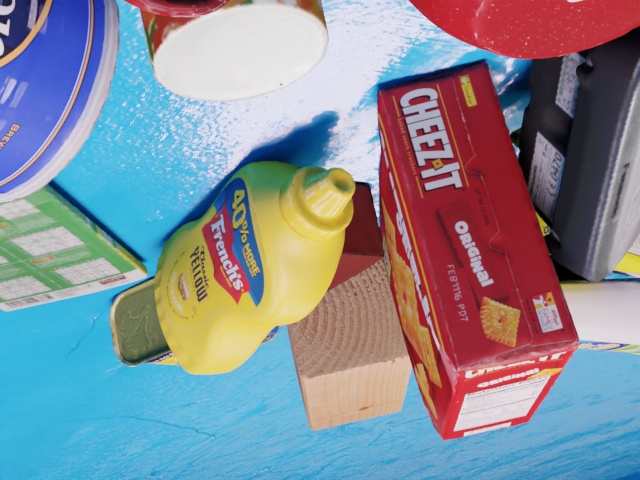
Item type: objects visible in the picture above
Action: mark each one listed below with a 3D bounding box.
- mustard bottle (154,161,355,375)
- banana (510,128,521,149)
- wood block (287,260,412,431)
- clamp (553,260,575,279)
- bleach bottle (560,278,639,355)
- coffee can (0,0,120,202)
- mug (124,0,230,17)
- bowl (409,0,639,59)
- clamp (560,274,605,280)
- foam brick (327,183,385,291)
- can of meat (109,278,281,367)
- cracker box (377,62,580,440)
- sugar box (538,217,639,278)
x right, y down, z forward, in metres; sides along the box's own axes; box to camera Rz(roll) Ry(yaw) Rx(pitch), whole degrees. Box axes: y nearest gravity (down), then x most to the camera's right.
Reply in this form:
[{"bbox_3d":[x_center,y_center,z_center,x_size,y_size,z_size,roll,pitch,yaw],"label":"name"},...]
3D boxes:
[{"bbox_3d":[-0.036,0.008,0.635,0.058,0.096,0.192,3,155,-33],"label":"mustard bottle"},{"bbox_3d":[0.190,-0.036,0.659,0.070,0.037,0.197,-47,123,8],"label":"banana"},{"bbox_3d":[0.022,0.090,0.896,0.091,0.090,0.206,-12,159,-3],"label":"wood block"},{"bbox_3d":[0.146,0.035,0.897,0.164,0.036,0.210,6,149,-38],"label":"clamp"},{"bbox_3d":[0.199,0.059,0.855,0.250,0.068,0.103,3,172,-33],"label":"bleach bottle"},{"bbox_3d":[-0.150,-0.077,0.340,0.103,0.103,0.140,-24,156,29],"label":"coffee can"},{"bbox_3d":[-0.032,-0.120,0.295,0.081,0.093,0.117,10,112,-36],"label":"mug"},{"bbox_3d":[0.100,-0.121,0.436,0.162,0.055,0.162,-11,159,-5],"label":"bowl"},{"bbox_3d":[0.174,0.061,0.977,0.172,0.039,0.120,-35,159,35],"label":"clamp"},{"bbox_3d":[-0.005,0.001,0.698,0.051,0.053,0.078,5,153,-38],"label":"foam brick"},{"bbox_3d":[-0.090,0.059,0.796,0.102,0.057,0.083,-24,159,30],"label":"can of meat"},{"bbox_3d":[0.083,0.020,0.641,0.072,0.164,0.213,-14,160,-1],"label":"cracker box"},{"bbox_3d":[0.209,-0.001,0.769,0.175,0.048,0.094,17,175,-44],"label":"sugar box"}]
